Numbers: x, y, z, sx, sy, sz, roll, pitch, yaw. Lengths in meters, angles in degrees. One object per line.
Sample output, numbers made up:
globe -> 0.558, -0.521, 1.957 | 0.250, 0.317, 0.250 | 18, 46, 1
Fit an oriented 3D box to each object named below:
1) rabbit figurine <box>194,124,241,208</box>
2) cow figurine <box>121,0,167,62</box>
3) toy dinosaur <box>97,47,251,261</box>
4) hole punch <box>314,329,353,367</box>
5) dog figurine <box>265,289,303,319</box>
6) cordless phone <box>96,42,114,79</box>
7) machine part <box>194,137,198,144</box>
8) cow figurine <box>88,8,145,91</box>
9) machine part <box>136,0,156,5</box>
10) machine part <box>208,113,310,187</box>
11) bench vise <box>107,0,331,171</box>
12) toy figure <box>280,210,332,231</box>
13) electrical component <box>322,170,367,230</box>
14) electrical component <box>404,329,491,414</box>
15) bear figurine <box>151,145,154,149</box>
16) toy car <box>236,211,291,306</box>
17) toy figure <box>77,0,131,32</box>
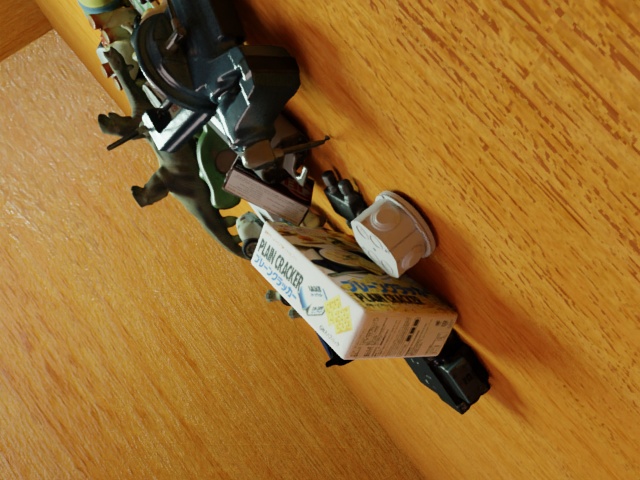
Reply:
rabbit figurine -> -0.141, -0.134, 0.826 | 0.159, 0.121, 0.170 | 53, -176, -11
cow figurine -> -0.224, -0.275, 0.736 | 0.168, 0.098, 0.068 | 30, 158, 52
toy dinosaur -> -0.245, -0.128, 0.981 | 0.105, 0.199, 0.470 | -98, -14, -61
hole punch -> 0.046, 0.143, 0.937 | 0.092, 0.142, 0.115 | 18, 132, 67
dog figurine -> -0.001, 0.106, 1.110 | 0.172, 0.121, 0.191 | 20, 165, -29
cordless phone -> -0.375, -0.345, 1.146 | 0.184, 0.089, 0.146 | 45, 167, 9
machine part -> -0.174, -0.144, 0.905 | 0.039, 0.084, 0.138 | -12, 109, 38
cow figurine -> -0.327, -0.326, 0.974 | 0.086, 0.127, 0.194 | 46, 153, 26
machine part -> -0.228, -0.359, 0.603 | 0.179, 0.056, 0.179 | 47, 167, 14
machine part -> -0.094, -0.151, 0.679 | 0.243, 0.079, 0.079 | 46, 167, 21
bench vise -> -0.128, -0.155, 0.584 | 0.241, 0.129, 0.223 | -27, 96, 44
toy figure -> -0.002, -0.002, 0.830 | 0.154, 0.058, 0.064 | 45, -170, 12
electrical component -> 0.035, -0.043, 0.657 | 0.063, 0.021, 0.093 | 37, 161, 48
electrical component -> 0.163, 0.165, 0.724 | 0.114, 0.058, 0.134 | 52, 169, -15
bear figurine -> -0.236, -0.188, 1.081 | 0.196, 0.132, 0.120 | 29, 158, -7
toy car -> -0.080, 0.039, 0.943 | 0.201, 0.056, 0.074 | 55, -176, -26
toy figure -> -0.378, -0.425, 0.911 | 0.089, 0.082, 0.180 | 36, 160, 17
